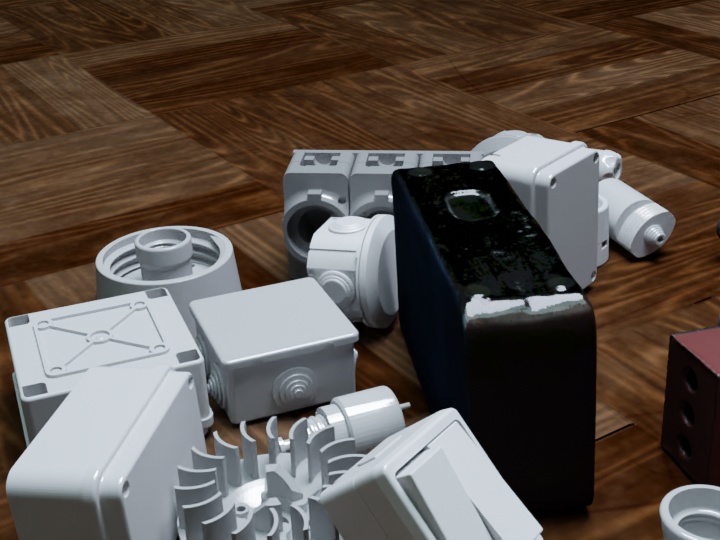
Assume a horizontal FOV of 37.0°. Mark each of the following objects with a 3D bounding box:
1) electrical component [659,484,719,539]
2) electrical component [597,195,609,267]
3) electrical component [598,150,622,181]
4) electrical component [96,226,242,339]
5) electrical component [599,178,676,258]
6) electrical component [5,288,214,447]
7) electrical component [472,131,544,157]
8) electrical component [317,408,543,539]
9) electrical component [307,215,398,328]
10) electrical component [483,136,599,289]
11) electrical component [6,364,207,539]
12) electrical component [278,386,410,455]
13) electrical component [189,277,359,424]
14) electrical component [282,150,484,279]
[{"bbox_3d":[0.161,0.136,0.504,0.045,0.055,0.045,-2,26,1],"label":"electrical component"},{"bbox_3d":[0.171,-0.033,0.853,0.055,0.047,0.055,-2,26,1],"label":"electrical component"},{"bbox_3d":[0.208,-0.095,0.992,0.061,0.035,0.035,12,29,30],"label":"electrical component"},{"bbox_3d":[-0.141,0.004,0.785,0.108,0.060,0.108,-2,26,1],"label":"electrical component"},{"bbox_3d":[0.220,-0.040,0.869,0.043,0.043,0.081,-10,28,-17],"label":"electrical component"},{"bbox_3d":[-0.158,0.065,0.668,0.109,0.056,0.108,-12,28,-19],"label":"electrical component"},{"bbox_3d":[0.129,-0.079,0.914,0.080,0.080,0.051,9,23,20],"label":"electrical component"},{"bbox_3d":[0.040,0.122,0.502,0.062,0.096,0.061,-32,-3,-45],"label":"electrical component"},{"bbox_3d":[0.000,0.000,0.764,0.051,0.080,0.080,4,26,22],"label":"electrical component"},{"bbox_3d":[0.131,-0.034,0.784,0.057,0.113,0.078,16,32,38],"label":"electrical component"},{"bbox_3d":[-0.125,0.107,0.557,0.057,0.078,0.113,0,26,12],"label":"electrical component"},{"bbox_3d":[-0.010,0.093,0.619,0.078,0.040,0.040,-12,28,-19],"label":"electrical component"},{"bbox_3d":[-0.056,0.051,0.697,0.100,0.048,0.099,-12,28,-19],"label":"electrical component"},{"bbox_3d":[0.020,-0.041,0.831,0.150,0.089,0.061,1,27,6],"label":"electrical component"}]
